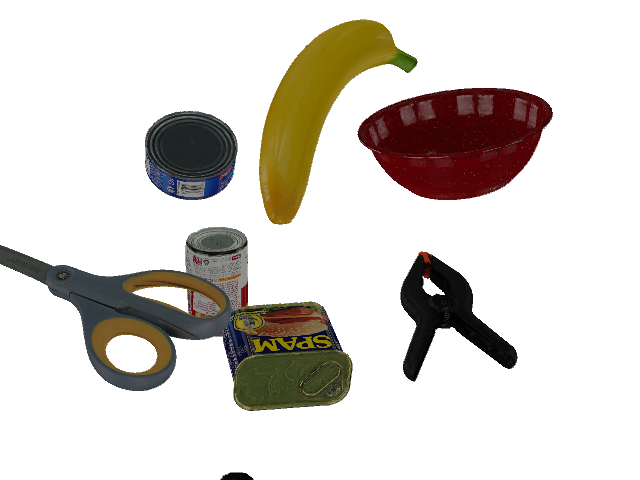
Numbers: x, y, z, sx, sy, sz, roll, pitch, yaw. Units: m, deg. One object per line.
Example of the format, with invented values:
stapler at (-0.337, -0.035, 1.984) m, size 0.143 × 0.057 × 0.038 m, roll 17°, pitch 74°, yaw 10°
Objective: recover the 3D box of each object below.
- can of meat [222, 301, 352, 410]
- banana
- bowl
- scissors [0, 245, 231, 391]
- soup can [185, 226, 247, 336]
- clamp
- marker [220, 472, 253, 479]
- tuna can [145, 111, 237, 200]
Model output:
can of meat at (-0.032, 0.098, 0.934) m, size 0.102 × 0.057 × 0.084 m, roll -2°, pitch 30°, yaw -14°
banana at (0.005, -0.095, 0.716) m, size 0.037 × 0.069 × 0.197 m, roll -32°, pitch 16°, yaw 53°
bowl at (0.115, -0.077, 0.897) m, size 0.162 × 0.055 × 0.162 m, roll -9°, pitch 25°, yaw 4°
scissors at (-0.154, 0.040, 0.640) m, size 0.202 × 0.016 × 0.096 m, roll 8°, pitch 44°, yaw 11°
soup can at (-0.113, 0.044, 1.168) m, size 0.068 × 0.102 × 0.068 m, roll 1°, pitch 25°, yaw -1°
clamp at (0.142, 0.081, 1.150) m, size 0.120 × 0.171 × 0.039 m, roll 4°, pitch -44°, yaw -7°
marker at (-0.049, 0.130, 0.416) m, size 0.020 × 0.020 × 0.121 m, roll 0°, pitch 24°, yaw 17°
tuna can at (-0.122, -0.079, 1.000) m, size 0.086 × 0.086 × 0.034 m, roll 0°, pitch -38°, yaw -11°
